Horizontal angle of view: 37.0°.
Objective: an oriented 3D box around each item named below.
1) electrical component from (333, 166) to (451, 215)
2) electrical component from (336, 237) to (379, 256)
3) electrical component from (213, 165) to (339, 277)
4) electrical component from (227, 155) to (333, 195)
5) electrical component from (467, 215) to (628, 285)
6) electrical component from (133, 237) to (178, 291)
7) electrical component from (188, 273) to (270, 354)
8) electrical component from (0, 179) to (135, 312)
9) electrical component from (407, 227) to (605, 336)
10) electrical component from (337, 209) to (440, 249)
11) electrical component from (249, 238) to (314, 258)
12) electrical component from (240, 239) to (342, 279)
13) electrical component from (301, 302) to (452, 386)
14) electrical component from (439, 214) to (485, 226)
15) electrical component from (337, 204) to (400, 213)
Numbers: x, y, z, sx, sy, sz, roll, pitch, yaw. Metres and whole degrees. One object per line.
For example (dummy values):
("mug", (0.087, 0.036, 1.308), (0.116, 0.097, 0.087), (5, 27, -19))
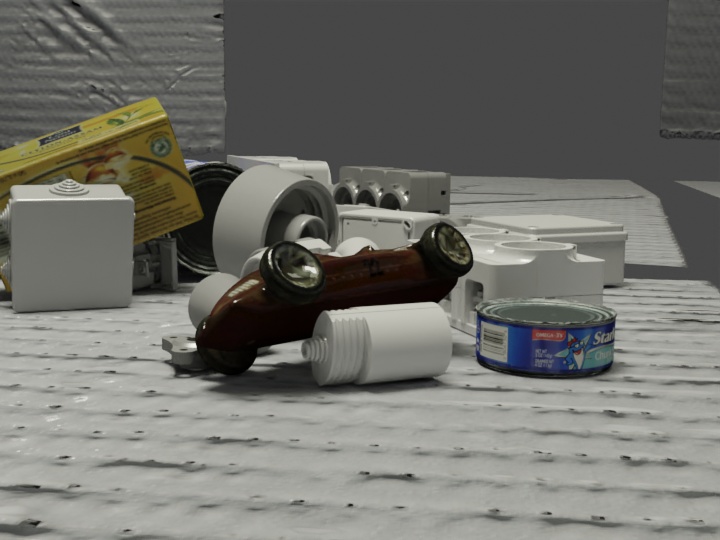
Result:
("electrical component", (0.033, -0.069, 1.214), (0.062, 0.089, 0.150), (-4, 9, -31))
("electrical component", (0.000, 0.000, 0.909), (0.044, 0.044, 0.065), (0, 13, -4))
("electrical component", (-0.062, -0.029, 0.885), (0.060, 0.108, 0.108), (14, 15, 36))
("electrical component", (-0.081, -0.057, 1.068), (0.060, 0.105, 0.186), (-2, 9, -20))
("electrical component", (0.170, -0.018, 0.989), (0.109, 0.056, 0.109), (-3, 9, -26))
("electrical component", (-0.195, -0.006, 0.918), (0.081, 0.042, 0.064), (6, 11, 39))
("electrical component", (-0.079, 0.030, 0.691), (0.044, 0.044, 0.065), (-4, 14, -29))
("electrical component", (-0.221, -0.019, 0.820), (0.100, 0.099, 0.048), (-2, 22, -22))
("electrical component", (0.103, 0.006, 0.796), (0.089, 0.061, 0.150), (-2, 9, -20))
("electrical component", (0.023, -0.023, 0.992), (0.096, 0.061, 0.061), (6, 10, 32))
("electrical component", (-0.054, 0.006, 0.817), (0.047, 0.055, 0.055), (-11, 14, -40))
("electrical component", (-0.046, 0.013, 0.741), (0.057, 0.058, 0.078), (-10, 34, -37))
("electrical component", (0.006, 0.042, 0.603), (0.081, 0.043, 0.043), (-3, 9, -26))
("electrical component", (0.081, -0.030, 1.084), (0.089, 0.050, 0.056), (2, 8, 11))
("electrical component", (-0.001, -0.036, 1.109), (0.062, 0.061, 0.096), (5, 1, 27))
